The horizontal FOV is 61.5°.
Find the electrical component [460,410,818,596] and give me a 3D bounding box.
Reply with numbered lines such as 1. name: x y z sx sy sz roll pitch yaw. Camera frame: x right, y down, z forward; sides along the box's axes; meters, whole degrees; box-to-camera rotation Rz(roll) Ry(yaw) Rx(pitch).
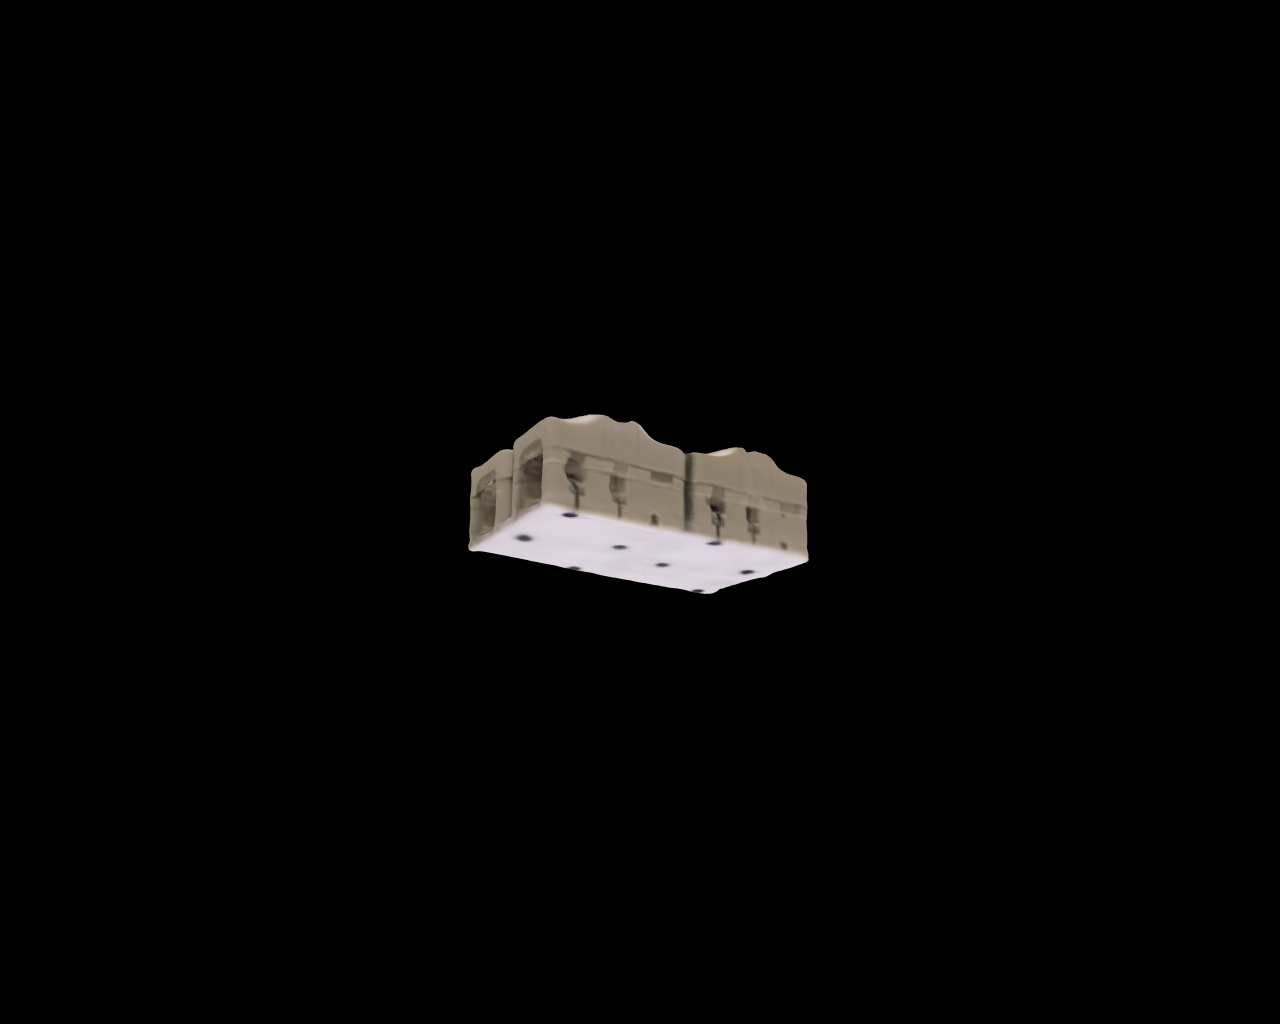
1. electrical component: 0.001 -0.003 0.650 0.186 0.060 0.105 12 -23 -31
